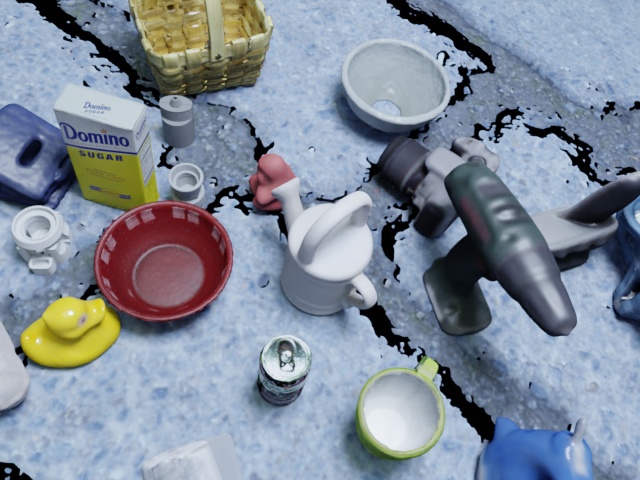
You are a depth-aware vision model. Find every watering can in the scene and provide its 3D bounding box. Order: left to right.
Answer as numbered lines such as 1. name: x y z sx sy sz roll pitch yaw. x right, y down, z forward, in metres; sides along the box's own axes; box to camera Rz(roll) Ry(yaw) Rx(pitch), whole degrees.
1. watering can: 0.004 0.004 0.668 0.172 0.194 0.101 30 62 8

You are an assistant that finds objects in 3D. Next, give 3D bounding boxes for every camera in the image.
1. camera: 0.161 -0.100 0.802 0.136 0.101 0.143 39 63 12

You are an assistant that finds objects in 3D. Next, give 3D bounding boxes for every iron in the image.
1. iron: 0.233 0.307 0.572 0.118 0.141 0.258 12 61 -2

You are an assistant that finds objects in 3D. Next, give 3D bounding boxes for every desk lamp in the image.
1. desk lamp: -0.103 0.267 0.499 0.118 0.213 0.203 -15 65 -16

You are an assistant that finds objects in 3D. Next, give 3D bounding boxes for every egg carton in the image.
1. egg carton: -0.383 0.130 0.610 0.107 0.069 0.150 -31 71 -22

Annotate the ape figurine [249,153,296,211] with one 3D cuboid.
1. ape figurine: -0.064 -0.083 0.762 0.076 0.092 0.078 24 61 4

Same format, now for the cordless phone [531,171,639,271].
1. cordless phone: 0.331 -0.033 0.745 0.148 0.185 0.094 -19 66 -18

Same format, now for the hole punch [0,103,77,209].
1. hole punch: -0.367 -0.105 0.726 0.101 0.091 0.109 18 61 1

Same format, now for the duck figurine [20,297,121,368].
1. duck figurine: -0.281 0.094 0.636 0.105 0.086 0.077 -17 66 -17

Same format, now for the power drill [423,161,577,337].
1. power drill: 0.197 0.034 0.674 0.076 0.208 0.229 -11 64 -14

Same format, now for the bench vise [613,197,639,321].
1. bench vise: 0.468 0.003 0.727 0.121 0.220 0.207 -4 63 -10

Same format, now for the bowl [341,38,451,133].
1. bowl: 0.108 -0.222 0.874 0.167 0.075 0.167 4 62 -7
